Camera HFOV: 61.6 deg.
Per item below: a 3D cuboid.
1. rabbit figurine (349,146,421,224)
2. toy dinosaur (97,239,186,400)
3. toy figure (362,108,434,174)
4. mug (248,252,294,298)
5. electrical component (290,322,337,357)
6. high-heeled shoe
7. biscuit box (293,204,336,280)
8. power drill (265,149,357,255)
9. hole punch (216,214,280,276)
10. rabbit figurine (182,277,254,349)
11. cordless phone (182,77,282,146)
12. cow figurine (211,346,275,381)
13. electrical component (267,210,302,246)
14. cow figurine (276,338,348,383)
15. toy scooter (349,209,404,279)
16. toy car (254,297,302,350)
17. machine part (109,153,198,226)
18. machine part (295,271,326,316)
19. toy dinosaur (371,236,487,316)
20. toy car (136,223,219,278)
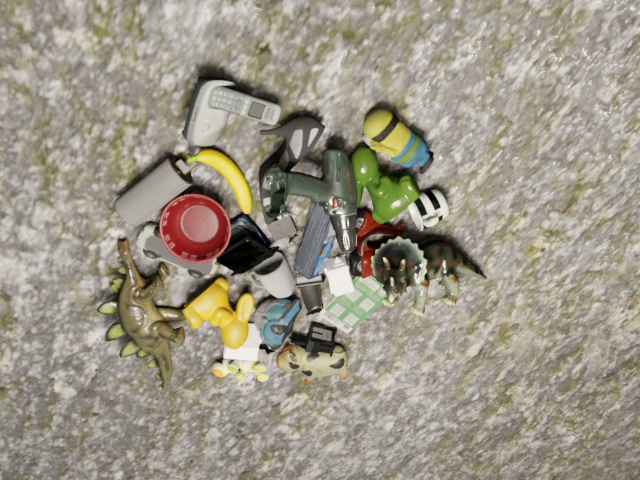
[{"bbox_3d":[0.125,-0.132,1.231,0.159,0.121,0.170,-39,98,23],"label":"rabbit figurine"},{"bbox_3d":[-0.436,0.214,1.358,0.199,0.105,0.470,-11,111,8],"label":"toy dinosaur"},{"bbox_3d":[0.174,-0.220,1.188,0.180,0.082,0.089,26,102,-14],"label":"toy figure"},{"bbox_3d":[-0.117,0.098,1.338,0.110,0.081,0.107,-18,126,15],"label":"mug"},{"bbox_3d":[-0.017,0.262,1.442,0.119,0.075,0.047,16,126,-2],"label":"electrical component"},{"bbox_3d":[-0.063,-0.152,1.197,0.145,0.086,0.248,-2,117,-7],"label":"high-heeled shoe"},{"bbox_3d":[-0.003,-0.004,1.289,0.063,0.059,0.202,34,119,26],"label":"biscuit box"},{"bbox_3d":[-0.009,-0.081,1.142,0.207,0.086,0.231,-1,92,-25],"label":"power drill"},{"bbox_3d":[-0.187,0.012,1.287,0.142,0.092,0.115,-33,144,10],"label":"hole punch"},{"bbox_3d":[-0.238,0.189,1.349,0.162,0.122,0.173,-37,93,-15],"label":"rabbit figurine"},{"bbox_3d":[-0.184,-0.254,1.128,0.184,0.089,0.146,14,117,-18],"label":"cordless phone"},{"bbox_3d":[-0.208,0.327,1.459,0.167,0.098,0.068,-3,128,17],"label":"cow figurine"},{"bbox_3d":[-0.086,-0.033,1.284,0.078,0.045,0.102,-15,120,0],"label":"electrical component"},{"bbox_3d":[-0.023,0.328,1.476,0.195,0.085,0.127,-4,126,-1],"label":"cow figurine"},{"bbox_3d":[0.139,0.010,1.319,0.135,0.075,0.183,-4,115,-5],"label":"toy scooter"},{"bbox_3d":[-0.118,0.203,1.388,0.103,0.109,0.161,32,138,10],"label":"toy car"},{"bbox_3d":[-0.369,-0.106,1.193,0.243,0.079,0.079,-34,118,12],"label":"machine part"},{"bbox_3d":[-0.021,0.132,1.391,0.084,0.039,0.138,-10,119,-6],"label":"machine part"},{"bbox_3d":[0.272,0.066,1.318,0.405,0.131,0.192,-17,120,-34],"label":"toy dinosaur"},{"bbox_3d":[-0.337,0.027,1.286,0.201,0.056,0.073,27,107,-21],"label":"toy car"}]
